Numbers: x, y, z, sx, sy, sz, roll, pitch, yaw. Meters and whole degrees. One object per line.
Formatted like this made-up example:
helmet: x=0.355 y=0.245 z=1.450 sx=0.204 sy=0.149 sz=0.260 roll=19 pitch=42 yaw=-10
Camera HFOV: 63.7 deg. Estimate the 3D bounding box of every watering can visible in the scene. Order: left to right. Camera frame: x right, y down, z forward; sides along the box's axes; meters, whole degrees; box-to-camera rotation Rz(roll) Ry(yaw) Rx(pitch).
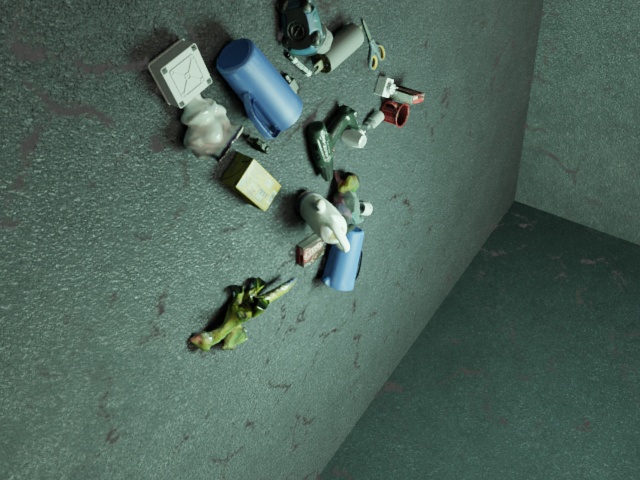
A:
watering can: x=0.005 y=-0.084 z=1.679 sx=0.104 sy=0.228 sz=0.341 roll=-39 pitch=145 yaw=-6

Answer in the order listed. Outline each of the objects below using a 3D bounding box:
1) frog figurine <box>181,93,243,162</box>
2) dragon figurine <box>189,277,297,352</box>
frog figurine: x=-0.284 y=-0.277 z=1.248 sx=0.158 sy=0.123 sz=0.138 roll=40 pitch=84 yaw=-21
dragon figurine: x=-0.244 y=0.256 z=1.689 sx=0.413 sy=0.124 sz=0.238 roll=-14 pitch=140 yaw=-50
